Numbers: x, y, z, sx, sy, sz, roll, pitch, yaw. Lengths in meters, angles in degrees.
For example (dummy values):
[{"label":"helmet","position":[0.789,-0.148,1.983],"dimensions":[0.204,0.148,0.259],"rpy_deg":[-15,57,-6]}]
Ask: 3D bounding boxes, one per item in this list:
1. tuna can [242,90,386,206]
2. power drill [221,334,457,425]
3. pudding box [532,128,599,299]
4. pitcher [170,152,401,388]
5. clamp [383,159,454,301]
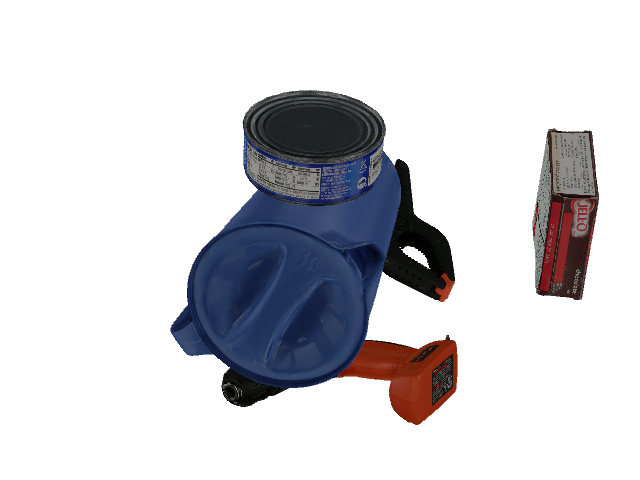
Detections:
[{"label":"tuna can","position":[-0.004,-0.057,0.646],"dimensions":[0.086,0.034,0.086],"rpy_deg":[2,35,-2]},{"label":"power drill","position":[0.022,0.123,1.013],"dimensions":[0.188,0.057,0.184],"rpy_deg":[9,20,30]},{"label":"pudding box","position":[0.188,-0.023,0.820],"dimensions":[0.039,0.090,0.113],"rpy_deg":[5,32,5]},{"label":"pitcher","position":[-0.015,0.005,0.856],"dimensions":[0.149,0.145,0.242],"rpy_deg":[16,27,6]},{"label":"clamp","position":[0.076,-0.010,1.235],"dimensions":[0.164,0.210,0.036],"rpy_deg":[-13,-39,-26]}]
